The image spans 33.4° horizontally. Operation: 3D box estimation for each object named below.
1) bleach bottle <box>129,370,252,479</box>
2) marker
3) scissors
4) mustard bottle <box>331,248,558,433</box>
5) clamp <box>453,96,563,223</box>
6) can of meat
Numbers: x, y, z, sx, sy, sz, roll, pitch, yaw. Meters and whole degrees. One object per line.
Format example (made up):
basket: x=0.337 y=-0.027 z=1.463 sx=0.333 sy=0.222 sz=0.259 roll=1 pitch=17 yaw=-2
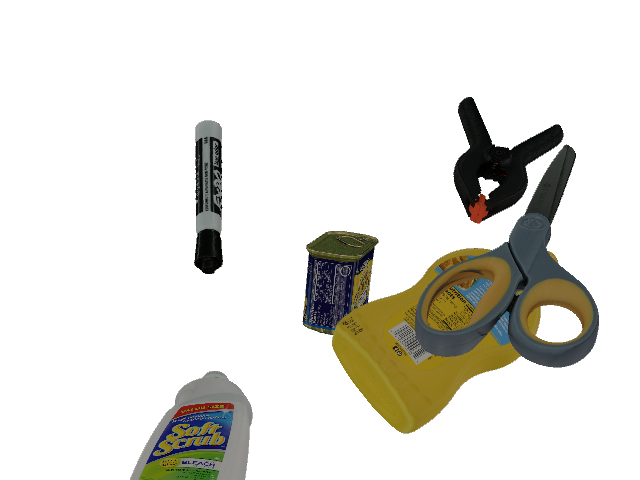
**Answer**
bleach bottle: x=-0.116 y=0.191 z=0.953 sx=0.102 sy=0.068 sz=0.251 roll=-1 pitch=22 yaw=1
marker: x=-0.076 y=-0.030 z=0.730 sx=0.020 sy=0.121 sz=0.020 roll=-3 pitch=-33 yaw=-2
scissors: x=0.126 y=0.006 z=0.563 sx=0.096 sy=0.016 sz=0.201 roll=22 pitch=43 yaw=32
mustard bottle: x=0.109 y=0.059 z=0.815 sx=0.191 sy=0.096 sz=0.058 roll=-30 pitch=-24 yaw=-24
clamp: x=0.183 y=-0.092 z=1.164 sx=0.120 sy=0.039 sz=0.171 roll=22 pitch=49 yaw=19
can of meat: x=0.019 y=0.042 z=1.085 sx=0.057 sy=0.084 sz=0.102 roll=9 pitch=14 yaw=15
